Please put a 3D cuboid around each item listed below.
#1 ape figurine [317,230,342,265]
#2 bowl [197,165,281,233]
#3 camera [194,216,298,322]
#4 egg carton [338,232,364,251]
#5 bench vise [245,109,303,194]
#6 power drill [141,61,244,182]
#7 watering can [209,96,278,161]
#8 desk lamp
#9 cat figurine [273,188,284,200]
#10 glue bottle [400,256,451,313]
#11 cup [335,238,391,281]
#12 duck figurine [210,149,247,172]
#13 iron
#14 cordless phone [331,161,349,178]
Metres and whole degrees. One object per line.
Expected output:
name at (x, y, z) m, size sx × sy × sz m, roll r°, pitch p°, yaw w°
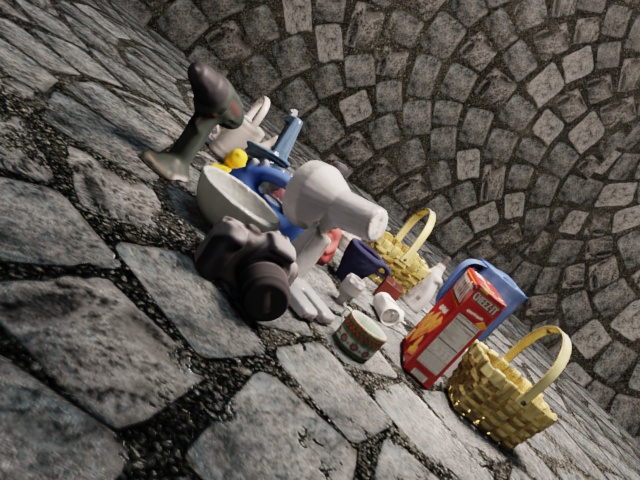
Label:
ape figurine at (0.012, 0.005, 1.268) m, size 0.076 × 0.092 × 0.077 m, roll 35°, pitch 12°, yaw -22°
bowl at (-0.154, -0.051, 0.996) m, size 0.168 × 0.074 × 0.167 m, roll 38°, pitch 12°, yaw -9°
camera at (-0.088, 0.040, 0.794) m, size 0.143 × 0.100 × 0.136 m, roll 35°, pitch 12°, yaw -23°
egg carton at (0.075, -0.016, 1.606) m, size 0.107 × 0.069 × 0.151 m, roll 42°, pitch 12°, yaw 11°
bench vise at (-0.095, -0.202, 1.396) m, size 0.207 × 0.219 × 0.122 m, roll 46°, pitch 13°, yaw 29°
power drill at (-0.225, -0.208, 1.035) m, size 0.075 × 0.208 × 0.230 m, roll 41°, pitch 11°, yaw 8°
watering can at (-0.187, -0.288, 1.491) m, size 0.174 × 0.194 × 0.100 m, roll 27°, pitch 17°, yaw -47°
desk lamp at (0.003, -0.004, 0.966) m, size 0.202 × 0.213 × 0.118 m, roll 47°, pitch 13°, yaw 32°
cat figurine at (-0.071, -0.085, 1.280) m, size 0.067 × 0.117 × 0.128 m, roll 41°, pitch 11°, yaw 7°
glue bottle at (0.294, 0.112, 1.549) m, size 0.037 × 0.173 × 0.078 m, roll 28°, pitch 16°, yaw -46°
cup at (0.090, 0.065, 1.281) m, size 0.118 × 0.095 × 0.091 m, roll 38°, pitch 11°, yaw -10°
duck figurine at (-0.196, -0.161, 1.256) m, size 0.078 × 0.086 × 0.104 m, roll 38°, pitch 11°, yaw -9°
iron at (-0.097, -0.077, 1.108) m, size 0.258 × 0.141 × 0.119 m, roll 42°, pitch 11°, yaw 10°
cordless phone at (-0.024, -0.149, 1.505) m, size 0.148 × 0.185 × 0.094 m, roll 32°, pitch 13°, yaw -32°
